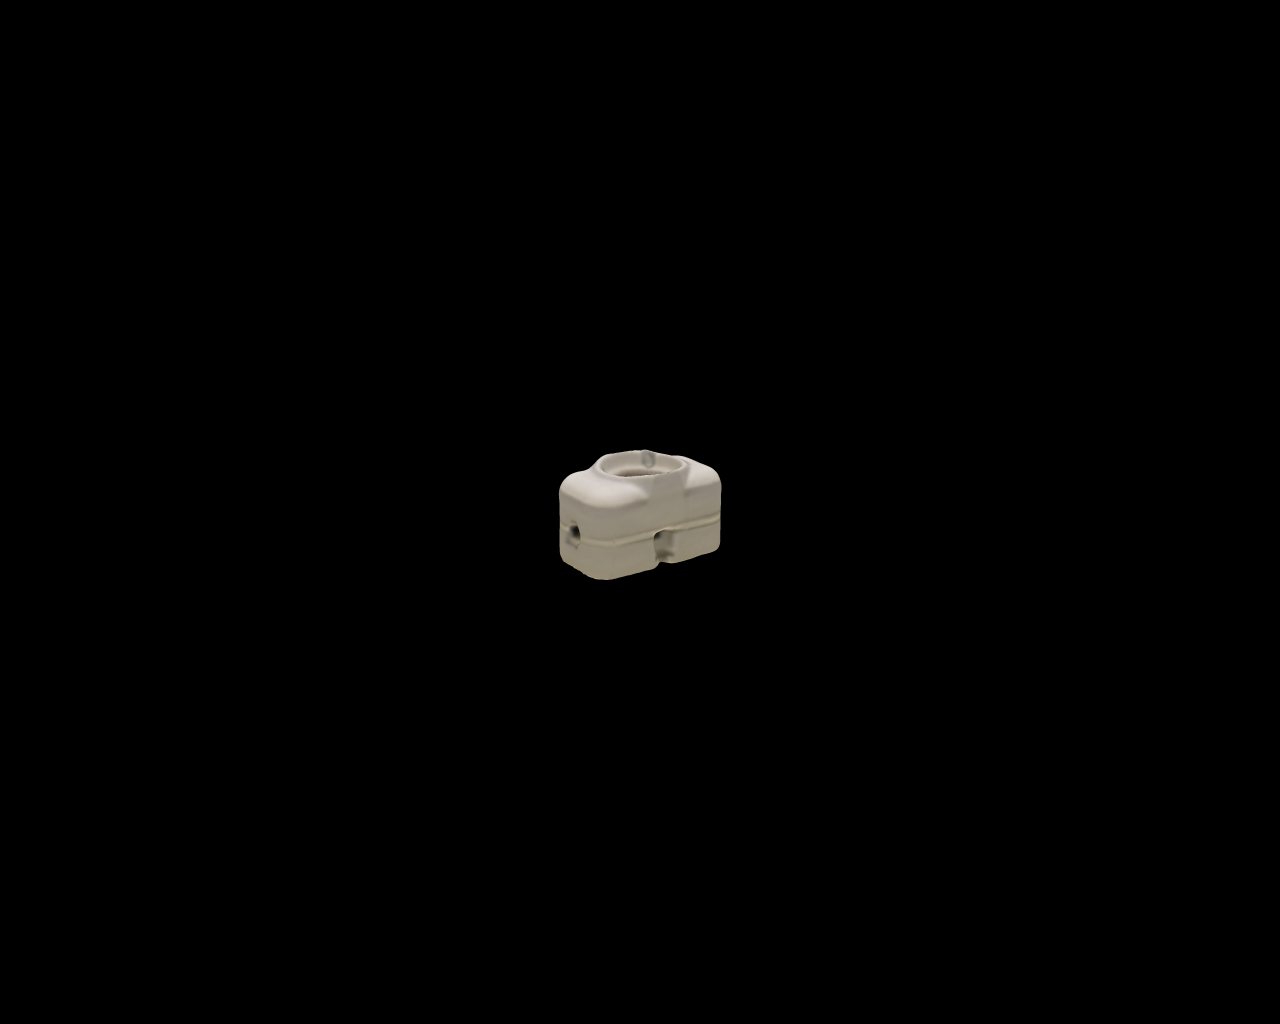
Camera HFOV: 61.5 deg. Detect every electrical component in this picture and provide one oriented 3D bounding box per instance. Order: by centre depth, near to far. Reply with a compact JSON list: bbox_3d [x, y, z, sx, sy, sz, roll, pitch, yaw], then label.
[{"bbox_3d":[0.001,-0.003,0.650,0.095,0.059,0.054,-12,23,-31],"label":"electrical component"}]
